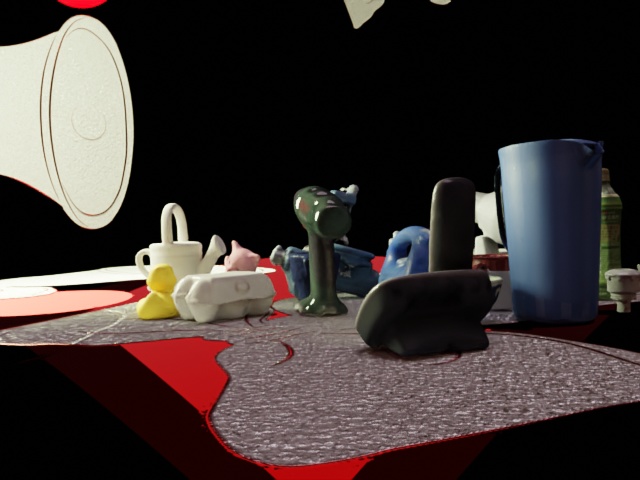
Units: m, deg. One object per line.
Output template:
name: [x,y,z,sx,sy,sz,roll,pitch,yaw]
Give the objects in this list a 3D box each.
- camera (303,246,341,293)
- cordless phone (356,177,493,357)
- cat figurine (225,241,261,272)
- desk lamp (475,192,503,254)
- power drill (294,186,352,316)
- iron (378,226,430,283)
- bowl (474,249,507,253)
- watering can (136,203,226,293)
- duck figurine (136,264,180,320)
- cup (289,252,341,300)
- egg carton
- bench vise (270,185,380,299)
camera: [0.028,0.060,1.262,0.137,0.101,0.142,-2,1,-29]
cordless phone: [0.113,0.026,0.619,0.148,0.185,0.094,-2,1,-28]
cat figurine: [-0.168,0.060,1.173,0.067,0.118,0.127,-2,1,-30]
desk lamp: [0.341,-0.005,1.197,0.202,0.213,0.118,-1,1,42]
power drill: [-0.004,0.013,0.929,0.076,0.208,0.229,-2,1,-15]
iron: [0.154,0.040,0.992,0.119,0.141,0.258,-2,1,-15]
bowl: [0.376,0.061,1.344,0.167,0.075,0.167,-2,1,0]
watering can: [-0.270,0.026,1.111,0.173,0.194,0.101,-2,1,-12]
duck figurine: [-0.261,0.082,0.938,0.077,0.086,0.104,-2,1,0]
cup: [-0.010,0.069,0.998,0.091,0.095,0.118,-2,1,8]
egg carton: [-0.150,0.087,0.904,0.151,0.069,0.107,-3,1,-41]
bench vise: [0.016,0.004,1.094,0.208,0.220,0.121,-2,1,-31]
